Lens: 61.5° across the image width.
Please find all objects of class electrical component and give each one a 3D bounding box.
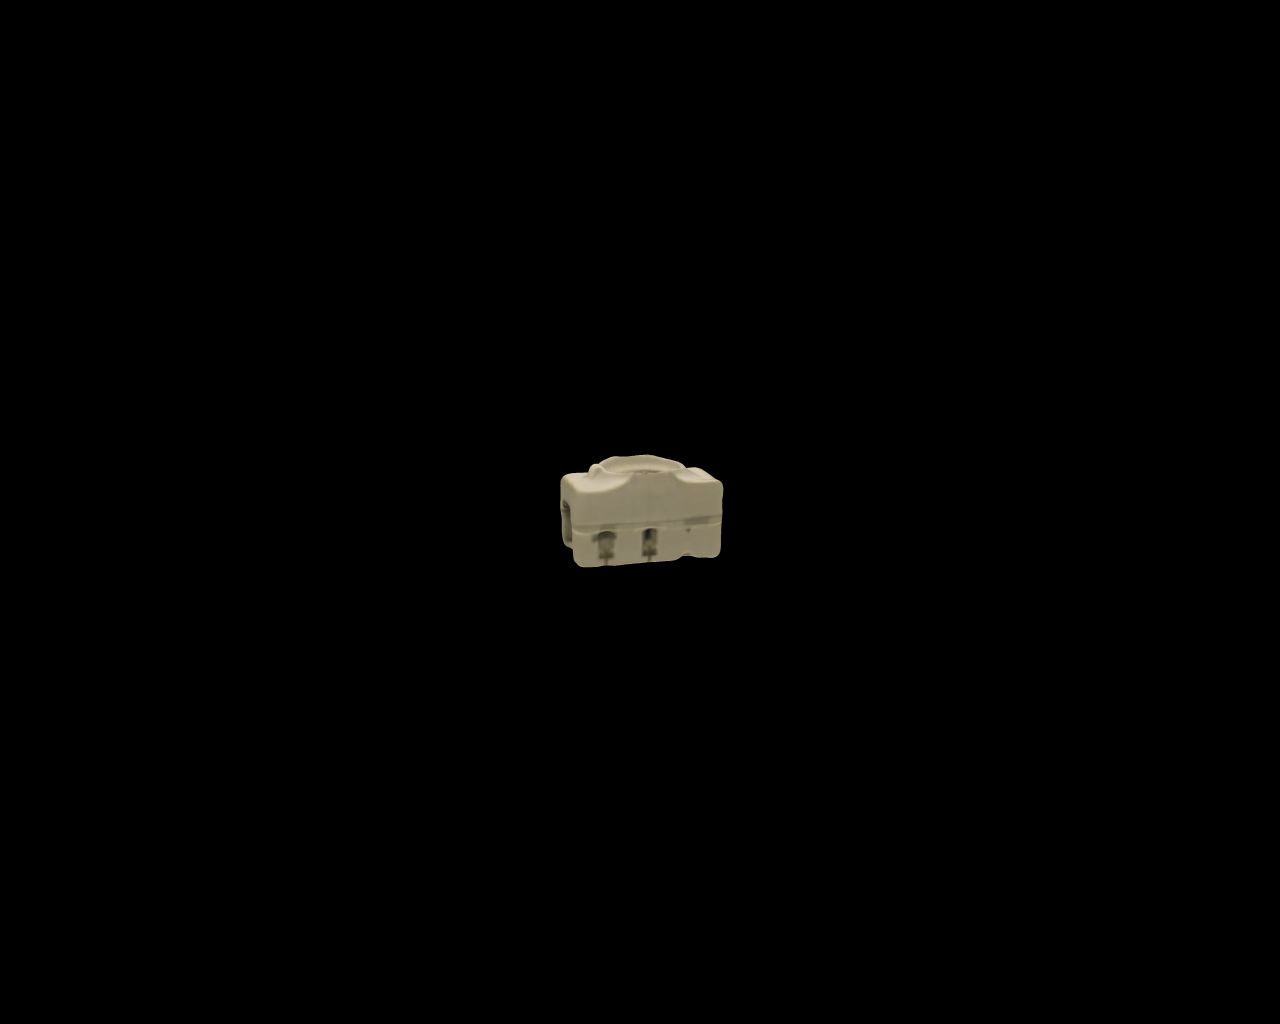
[{"bbox_3d":[0.001,-0.003,0.650,0.089,0.055,0.050,-4,16,-14],"label":"electrical component"}]
